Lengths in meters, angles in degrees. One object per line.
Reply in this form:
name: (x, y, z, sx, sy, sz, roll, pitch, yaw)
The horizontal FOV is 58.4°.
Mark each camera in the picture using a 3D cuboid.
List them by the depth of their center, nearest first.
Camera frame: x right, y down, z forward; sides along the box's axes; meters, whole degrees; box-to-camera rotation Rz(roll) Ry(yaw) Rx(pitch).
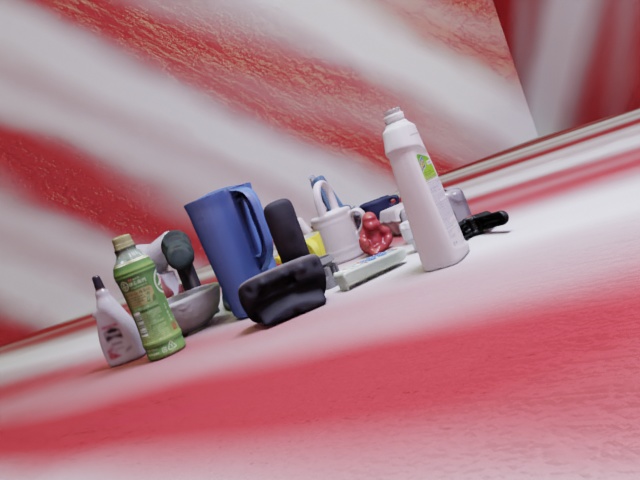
camera: (0.242, -0.067, 1.245, 0.143, 0.101, 0.137, -20, 5, 7)

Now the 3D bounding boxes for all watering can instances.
watering can: (0.021, -0.042, 1.337, 0.172, 0.194, 0.101, -20, 5, 6)

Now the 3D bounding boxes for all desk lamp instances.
desk lamp: (-0.414, 0.092, 1.550, 0.202, 0.213, 0.118, -18, 6, 31)

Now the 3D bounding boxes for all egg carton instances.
egg carton: (0.214, -0.056, 1.421, 0.107, 0.069, 0.150, -22, 5, -17)

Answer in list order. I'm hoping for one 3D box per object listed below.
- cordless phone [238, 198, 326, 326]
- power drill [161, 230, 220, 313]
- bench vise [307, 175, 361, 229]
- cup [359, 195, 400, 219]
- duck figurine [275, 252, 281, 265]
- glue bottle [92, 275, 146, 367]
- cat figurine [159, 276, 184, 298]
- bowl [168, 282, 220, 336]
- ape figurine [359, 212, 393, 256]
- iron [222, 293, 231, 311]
cordless phone: (-0.076, 0.035, 0.940, 0.148, 0.185, 0.094, -22, 5, -17)
power drill: (-0.299, 0.075, 1.289, 0.076, 0.208, 0.229, -22, 5, -14)
bench vise: (0.050, -0.085, 1.538, 0.206, 0.220, 0.122, -16, 7, 44)
cup: (0.178, -0.072, 1.593, 0.117, 0.095, 0.092, -18, 6, 28)
duck figurine: (-0.068, 0.048, 1.346, 0.077, 0.086, 0.105, -16, 7, 42)
glue bottle: (-0.390, 0.148, 1.075, 0.078, 0.173, 0.037, -20, 5, 8)
cat figurine: (-0.363, 0.141, 1.367, 0.127, 0.118, 0.067, -17, 6, 32)
bowl: (-0.269, 0.148, 1.153, 0.167, 0.075, 0.167, -20, 5, 2)
ape figurine: (0.116, -0.017, 1.261, 0.078, 0.092, 0.076, -21, 5, 0)
iron: (-0.189, 0.067, 1.314, 0.118, 0.141, 0.258, -20, 5, 4)
